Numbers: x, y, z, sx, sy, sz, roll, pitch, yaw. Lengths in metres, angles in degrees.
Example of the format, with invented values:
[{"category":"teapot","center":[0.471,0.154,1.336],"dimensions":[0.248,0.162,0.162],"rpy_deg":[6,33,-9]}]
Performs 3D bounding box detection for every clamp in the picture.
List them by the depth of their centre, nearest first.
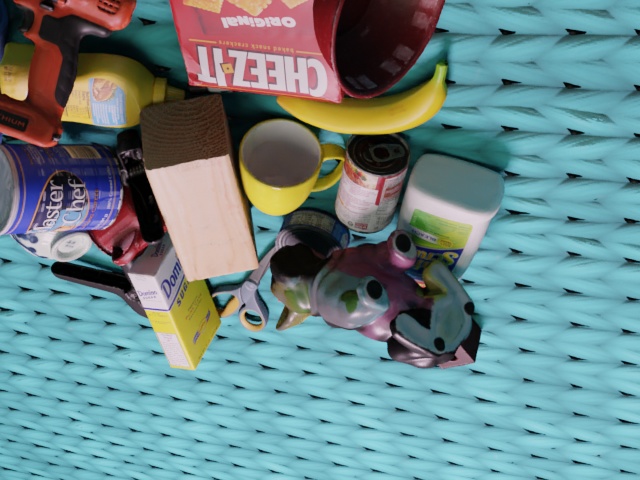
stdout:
[{"category":"clamp","center":[-0.204,-0.083,1.177],"dimensions":[0.039,0.171,0.120],"rpy_deg":[-12,124,-12]},{"category":"clamp","center":[-0.247,0.056,1.450],"dimensions":[0.209,0.036,0.165],"rpy_deg":[32,140,-17]}]

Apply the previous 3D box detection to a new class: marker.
[{"category":"marker","center":[-0.087,-0.165,1.126],"dimensions":[0.121,0.020,0.020],"rpy_deg":[0,137,25]}]

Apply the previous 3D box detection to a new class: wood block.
[{"category":"wood block","center":[-0.131,-0.054,1.186],"dimensions":[0.090,0.091,0.206],"rpy_deg":[-11,144,-1]}]

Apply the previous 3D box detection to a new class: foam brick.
[{"category":"foam brick","center":[0.156,0.114,1.320],"dimensions":[0.053,0.051,0.078],"rpy_deg":[-16,129,37]}]

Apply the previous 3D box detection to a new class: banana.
[{"category":"banana","center":[0.051,-0.138,1.084],"dimensions":[0.198,0.037,0.069],"rpy_deg":[-7,117,30]}]

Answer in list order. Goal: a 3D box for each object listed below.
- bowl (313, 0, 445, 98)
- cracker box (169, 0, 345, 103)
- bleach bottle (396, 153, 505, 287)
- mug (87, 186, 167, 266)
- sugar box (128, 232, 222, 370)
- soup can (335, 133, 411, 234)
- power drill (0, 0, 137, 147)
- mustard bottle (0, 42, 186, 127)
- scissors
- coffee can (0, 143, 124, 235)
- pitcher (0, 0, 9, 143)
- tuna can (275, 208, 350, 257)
[{"category":"bowl","center":[0.044,-0.208,0.927],"dimensions":[0.055,0.162,0.162],"rpy_deg":[31,149,29]},{"category":"cracker box","center":[-0.057,-0.232,0.988],"dimensions":[0.164,0.072,0.214],"rpy_deg":[9,141,14]},{"category":"bleach bottle","center":[0.132,0.013,1.203],"dimensions":[0.102,0.068,0.251],"rpy_deg":[19,144,9]},{"category":"mug","center":[-0.226,-0.023,1.286],"dimensions":[0.093,0.117,0.082],"rpy_deg":[30,137,-28]},{"category":"sugar box","center":[-0.185,0.076,1.389],"dimensions":[0.048,0.093,0.176],"rpy_deg":[5,135,21]},{"category":"soup can","center":[0.055,-0.062,1.144],"dimensions":[0.068,0.068,0.102],"rpy_deg":[17,143,5]},{"category":"power drill","center":[-0.297,-0.199,1.062],"dimensions":[0.184,0.188,0.057],"rpy_deg":[21,-175,-10]},{"category":"mustard bottle","center":[-0.241,-0.162,1.150],"dimensions":[0.191,0.058,0.096],"rpy_deg":[6,146,-4]},{"category":"scissors","center":[-0.078,0.070,1.404],"dimensions":[0.096,0.016,0.202],"rpy_deg":[39,140,-18]},{"category":"coffee can","center":[-0.310,-0.059,1.210],"dimensions":[0.140,0.103,0.103],"rpy_deg":[-4,165,-45]},{"category":"pitcher","center":[-0.420,-0.179,1.190],"dimensions":[0.149,0.145,0.243],"rpy_deg":[14,140,-12]},{"category":"tuna can","center":[-0.008,0.002,1.277],"dimensions":[0.086,0.033,0.086],"rpy_deg":[13,141,10]}]
